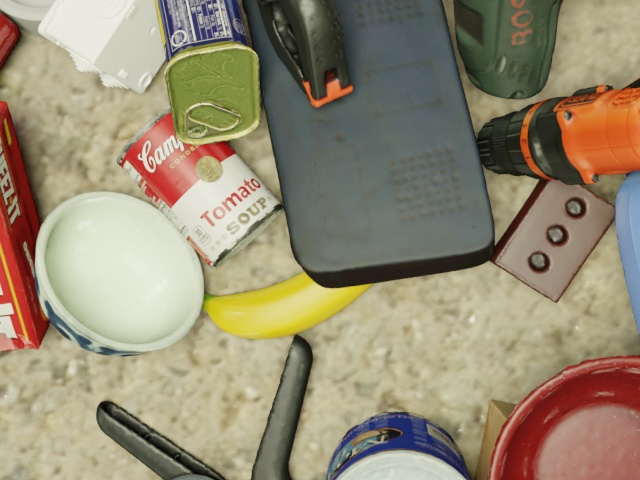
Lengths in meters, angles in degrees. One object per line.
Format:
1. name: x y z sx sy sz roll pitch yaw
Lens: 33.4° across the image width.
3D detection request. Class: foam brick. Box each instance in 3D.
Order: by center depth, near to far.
1. foam brick: 0.160 -0.003 0.736 0.053 0.051 0.078 33 92 2

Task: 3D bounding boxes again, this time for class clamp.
1. clamp: -0.029 -0.166 0.655 0.039 0.120 0.171 -21 106 -10
2. clamp: -0.045 0.177 0.755 0.165 0.036 0.210 -27 91 11

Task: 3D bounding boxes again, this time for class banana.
1. banana: 0.000 0.019 0.752 0.198 0.037 0.069 -28 88 3

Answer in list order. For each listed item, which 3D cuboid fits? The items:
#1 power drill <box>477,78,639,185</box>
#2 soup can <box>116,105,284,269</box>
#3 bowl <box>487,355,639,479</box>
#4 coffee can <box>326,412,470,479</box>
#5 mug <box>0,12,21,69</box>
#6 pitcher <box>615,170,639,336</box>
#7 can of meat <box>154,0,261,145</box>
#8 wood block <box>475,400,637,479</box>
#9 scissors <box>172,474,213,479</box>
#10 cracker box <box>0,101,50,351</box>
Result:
1. power drill: 0.210 -0.096 0.686 0.187 0.185 0.057 -33 106 -21
2. soup can: -0.083 -0.038 0.742 0.068 0.068 0.102 -42 89 3
3. bowl: 0.178 0.147 0.644 0.162 0.055 0.162 0 91 2
4. coffee can: 0.052 0.175 0.700 0.103 0.140 0.103 0 91 3
5. mug: -0.269 -0.139 0.732 0.093 0.117 0.081 30 87 37
6. pitcher: 0.273 0.048 0.689 0.149 0.145 0.243 -10 93 11
7. can of meat: -0.075 -0.124 0.683 0.057 0.102 0.084 -11 65 -7
8. wood block: 0.144 0.224 0.721 0.090 0.091 0.206 11 91 2
9. scissors: -0.144 0.201 0.755 0.202 0.016 0.096 9 102 13
10. cracker box: -0.303 0.001 0.719 0.214 0.072 0.164 -4 122 4
